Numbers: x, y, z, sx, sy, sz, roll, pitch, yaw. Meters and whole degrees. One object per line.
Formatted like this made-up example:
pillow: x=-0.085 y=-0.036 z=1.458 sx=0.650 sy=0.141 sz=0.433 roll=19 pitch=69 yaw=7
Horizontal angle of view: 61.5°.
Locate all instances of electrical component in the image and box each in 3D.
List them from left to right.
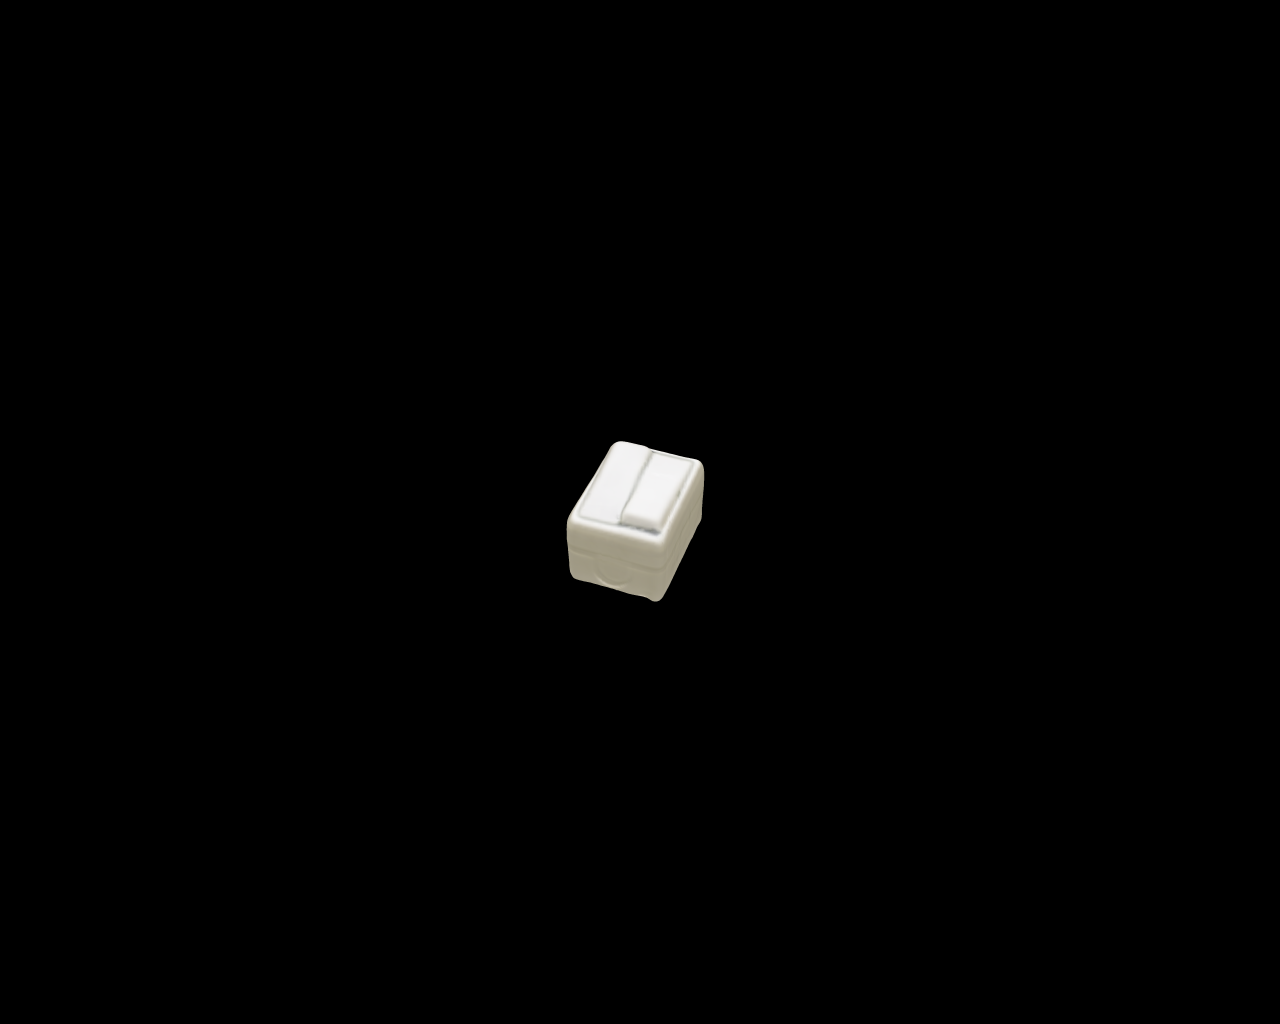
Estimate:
electrical component: x=0.001 y=-0.003 z=0.650 sx=0.062 sy=0.061 sz=0.096 roll=15 pitch=47 yaw=15
